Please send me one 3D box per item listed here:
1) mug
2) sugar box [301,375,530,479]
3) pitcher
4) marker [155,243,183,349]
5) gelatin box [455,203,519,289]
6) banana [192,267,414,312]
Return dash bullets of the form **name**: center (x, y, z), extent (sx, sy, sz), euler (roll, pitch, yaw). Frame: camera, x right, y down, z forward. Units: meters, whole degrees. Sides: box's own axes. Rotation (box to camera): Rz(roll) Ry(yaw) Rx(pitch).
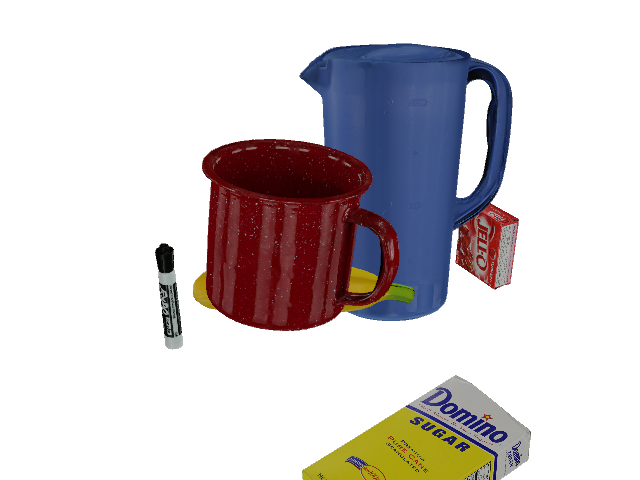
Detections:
- **mug**: center (-0.011, 0.000, 0.589), extent (0.117, 0.081, 0.093), euler (16, 26, 22)
- **sugar box**: center (0.082, 0.188, 0.894), extent (0.176, 0.048, 0.093), euler (-29, 45, -26)
- **pitcher**: center (0.076, -0.056, 0.970), extent (0.149, 0.243, 0.144), euler (14, 22, 39)
- **marker**: center (-0.156, 0.057, 1.097), extent (0.020, 0.121, 0.020), euler (-1, 29, 1)
- **gelatin box**: center (0.195, 0.002, 1.258), extent (0.030, 0.089, 0.073), euler (-16, 33, -28)
- **banana**: center (-0.032, 0.037, 0.791), extent (0.198, 0.037, 0.069), euler (1, -23, 34)
